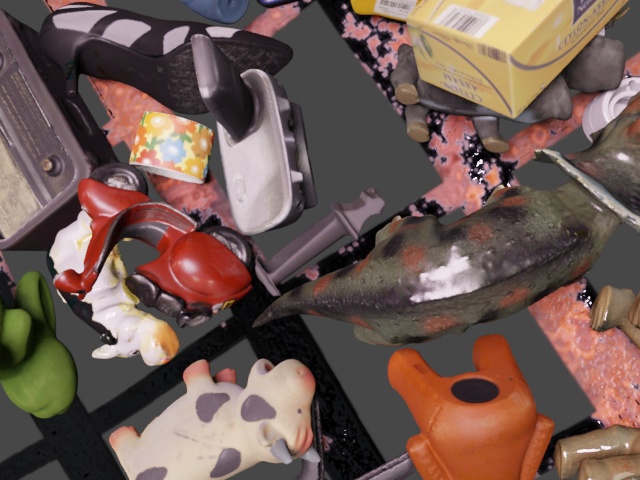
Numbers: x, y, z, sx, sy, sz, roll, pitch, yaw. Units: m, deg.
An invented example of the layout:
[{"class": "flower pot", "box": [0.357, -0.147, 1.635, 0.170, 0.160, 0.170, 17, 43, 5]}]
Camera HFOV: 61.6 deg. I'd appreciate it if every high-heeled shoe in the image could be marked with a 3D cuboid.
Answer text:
[{"class": "high-heeled shoe", "box": [-0.160, -0.204, 0.554, 0.249, 0.086, 0.145, -9, 54, -8]}]

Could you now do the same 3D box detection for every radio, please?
[{"class": "radio", "box": [-0.311, -0.113, 0.558, 0.131, 0.073, 0.229, -33, 83, 8]}]

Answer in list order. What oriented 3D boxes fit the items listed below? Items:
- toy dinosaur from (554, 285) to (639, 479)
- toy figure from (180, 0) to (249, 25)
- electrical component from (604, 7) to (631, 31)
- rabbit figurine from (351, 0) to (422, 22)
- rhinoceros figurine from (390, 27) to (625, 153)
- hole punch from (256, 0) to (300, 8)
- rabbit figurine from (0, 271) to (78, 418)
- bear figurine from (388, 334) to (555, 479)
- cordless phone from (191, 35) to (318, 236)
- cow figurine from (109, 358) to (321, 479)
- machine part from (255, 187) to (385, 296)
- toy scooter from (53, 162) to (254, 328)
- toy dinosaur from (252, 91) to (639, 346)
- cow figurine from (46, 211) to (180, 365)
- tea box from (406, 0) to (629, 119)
[{"class": "toy dinosaur", "box": [0.328, 0.093, 0.427, 0.199, 0.105, 0.470, 16, 100, 3]}, {"class": "toy figure", "box": [-0.135, -0.264, 0.537, 0.155, 0.058, 0.064, 39, 131, 24]}, {"class": "electrical component", "box": [0.228, -0.224, 0.485, 0.078, 0.045, 0.102, -17, 81, 37]}, {"class": "rabbit figurine", "box": [0.112, -0.291, 0.473, 0.162, 0.121, 0.173, 7, 74, 7]}, {"class": "rhinoceros figurine", "box": [0.156, -0.139, 0.467, 0.191, 0.073, 0.112, 6, 61, 26]}, {"class": "hole punch", "box": [-0.031, -0.304, 0.512, 0.142, 0.092, 0.115, -13, 82, 13]}, {"class": "rabbit figurine", "box": [-0.315, 0.109, 0.522, 0.121, 0.170, 0.159, -33, 41, 5]}, {"class": "bear figurine", "box": [0.135, 0.199, 0.460, 0.120, 0.132, 0.195, -11, 108, -2]}, {"class": "cordless phone", "box": [-0.062, -0.082, 0.458, 0.089, 0.184, 0.146, -10, 86, 5]}, {"class": "cow figurine", "box": [-0.086, 0.177, 0.487, 0.195, 0.085, 0.127, -39, 58, 5]}, {"class": "machine part", "box": [-0.001, -0.002, 0.499, 0.139, 0.084, 0.039, -36, 106, 8]}, {"class": "toy scooter", "box": [-0.152, 0.020, 0.480, 0.184, 0.135, 0.075, 36, 133, -10]}, {"class": "toy dinosaur", "box": [0.112, 0.017, 0.420, 0.405, 0.192, 0.131, -26, 82, 7]}, {"class": "cow figurine", "box": [-0.212, 0.061, 0.536, 0.098, 0.068, 0.167, -32, 79, 13]}, {"class": "tea box", "box": [0.159, -0.184, 0.405, 0.169, 0.068, 0.098, -44, 53, -8]}]
